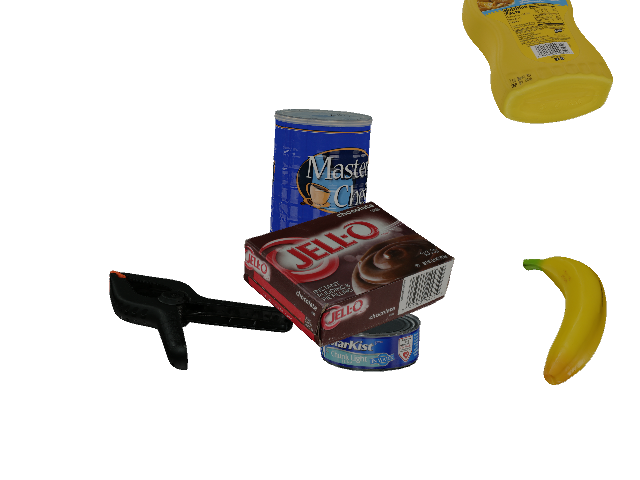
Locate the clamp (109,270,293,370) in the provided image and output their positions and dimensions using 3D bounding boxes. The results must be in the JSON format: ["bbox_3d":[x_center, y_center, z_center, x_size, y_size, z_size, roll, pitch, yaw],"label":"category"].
[{"bbox_3d":[-0.157,0.077,1.119,0.210,0.036,0.164,17,21,30],"label":"clamp"}]

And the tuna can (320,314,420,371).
[{"bbox_3d":[0.042,0.084,0.912,0.086,0.034,0.086,0,11,0],"label":"tuna can"}]

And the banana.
[{"bbox_3d":[0.235,0.066,1.000,0.070,0.037,0.197,-26,24,18],"label":"banana"}]

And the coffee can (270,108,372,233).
[{"bbox_3d":[-0.001,-0.064,1.132,0.103,0.140,0.103,3,12,-1],"label":"coffee can"}]

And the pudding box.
[{"bbox_3d":[0.018,0.019,0.717,0.113,0.039,0.090,-16,38,-34],"label":"pudding box"}]

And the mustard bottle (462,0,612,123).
[{"bbox_3d":[0.177,-0.189,0.936,0.096,0.191,0.058,-9,-36,-9],"label":"mustard bottle"}]
